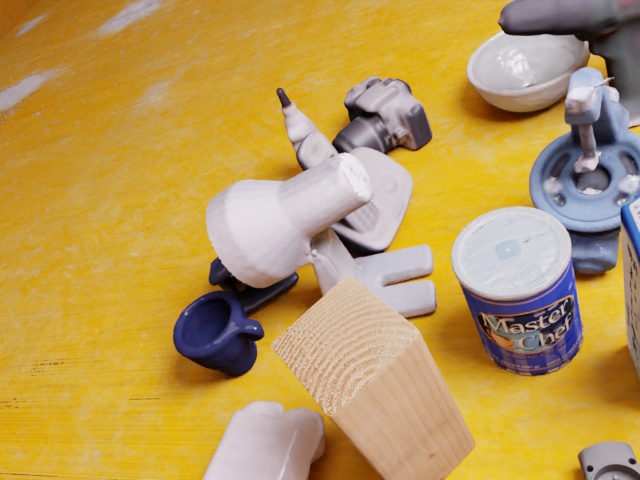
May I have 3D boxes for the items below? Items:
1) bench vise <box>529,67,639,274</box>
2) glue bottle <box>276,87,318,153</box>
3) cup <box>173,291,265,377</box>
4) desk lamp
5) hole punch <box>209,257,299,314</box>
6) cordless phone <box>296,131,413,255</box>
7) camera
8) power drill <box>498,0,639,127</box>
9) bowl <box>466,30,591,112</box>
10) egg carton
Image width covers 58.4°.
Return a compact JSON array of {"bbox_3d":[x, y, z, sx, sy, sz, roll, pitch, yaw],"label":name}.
[{"bbox_3d":[0.271,-0.101,0.592,0.121,0.220,0.207,-13,45,20],"label":"bench vise"},{"bbox_3d":[-0.024,-0.152,0.846,0.037,0.174,0.078,-17,44,16],"label":"glue bottle"},{"bbox_3d":[-0.105,0.122,0.691,0.117,0.095,0.092,-3,49,28],"label":"cup"},{"bbox_3d":[0.006,0.002,0.652,0.203,0.214,0.118,-15,45,18],"label":"desk lamp"},{"bbox_3d":[-0.100,0.030,0.779,0.108,0.091,0.100,-33,42,-1],"label":"hole punch"},{"bbox_3d":[0.042,-0.084,0.734,0.093,0.186,0.148,2,52,31],"label":"cordless phone"},{"bbox_3d":[0.074,-0.179,0.869,0.137,0.101,0.142,-39,42,-8],"label":"camera"},{"bbox_3d":[0.339,-0.227,0.680,0.229,0.209,0.075,-22,43,10],"label":"power drill"},{"bbox_3d":[0.297,-0.234,0.812,0.167,0.075,0.167,-16,44,16],"label":"bowl"},{"bbox_3d":[-0.058,0.236,0.575,0.107,0.070,0.150,1,51,31],"label":"egg carton"}]
